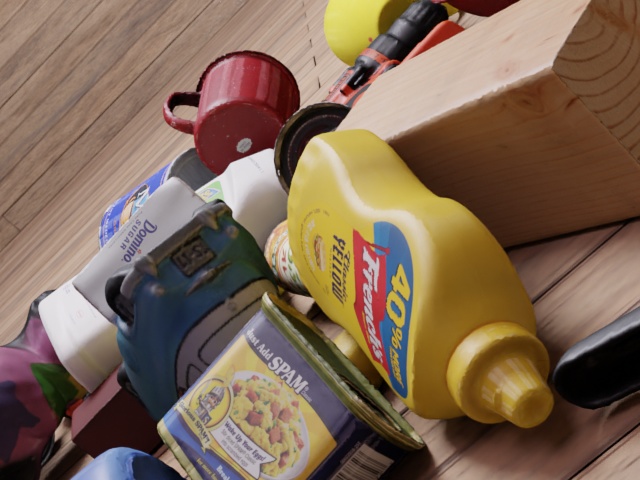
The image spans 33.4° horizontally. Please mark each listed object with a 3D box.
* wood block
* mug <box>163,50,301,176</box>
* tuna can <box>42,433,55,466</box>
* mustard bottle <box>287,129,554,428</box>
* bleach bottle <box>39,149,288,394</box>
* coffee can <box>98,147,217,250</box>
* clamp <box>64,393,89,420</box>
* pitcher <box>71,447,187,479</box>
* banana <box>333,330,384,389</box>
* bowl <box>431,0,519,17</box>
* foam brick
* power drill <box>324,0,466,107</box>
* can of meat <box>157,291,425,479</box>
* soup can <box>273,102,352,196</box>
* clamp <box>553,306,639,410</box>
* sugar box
[{"bbox_3d":[0.096,-0.058,0.554,0.090,0.090,0.206,-55,18,-27],"label":"wood block"},{"bbox_3d":[-0.076,-0.105,0.911,0.081,0.117,0.093,-89,9,-55],"label":"mug"},{"bbox_3d":[-0.282,0.172,0.954,0.086,0.086,0.034,-49,15,-10],"label":"tuna can"},{"bbox_3d":[0.044,0.024,0.477,0.058,0.096,0.192,-9,28,-21],"label":"mustard bottle"},{"bbox_3d":[-0.096,0.011,0.831,0.251,0.068,0.103,-38,40,-4],"label":"bleach bottle"},{"bbox_3d":[-0.130,-0.016,0.988,0.141,0.102,0.102,-26,26,50],"label":"coffee can"},{"bbox_3d":[-0.221,0.112,1.029,0.120,0.039,0.171,-51,20,6],"label":"clamp"},{"bbox_3d":[-0.140,0.206,0.450,0.243,0.145,0.149,-43,31,0],"label":"pitcher"},{"bbox_3d":[-0.026,0.106,0.563,0.198,0.037,0.069,-43,18,11],"label":"banana"},{"bbox_3d":[0.164,-0.228,0.844,0.162,0.055,0.162,-42,17,16],"label":"bowl"},{"bbox_3d":[-0.134,0.122,0.767,0.078,0.051,0.053,-45,17,4],"label":"foam brick"},{"bbox_3d":[0.065,-0.127,0.854,0.184,0.057,0.188,-52,14,-5],"label":"power drill"},{"bbox_3d":[-0.016,0.089,0.494,0.084,0.057,0.102,-48,51,3],"label":"can of meat"},{"bbox_3d":[0.020,-0.051,0.699,0.068,0.068,0.102,-42,-12,15],"label":"soup can"},{"bbox_3d":[0.173,0.003,0.316,0.210,0.036,0.164,-45,17,5],"label":"clamp"},{"bbox_3d":[-0.087,0.030,0.712,0.093,0.048,0.176,-48,-24,-6],"label":"sugar box"}]
